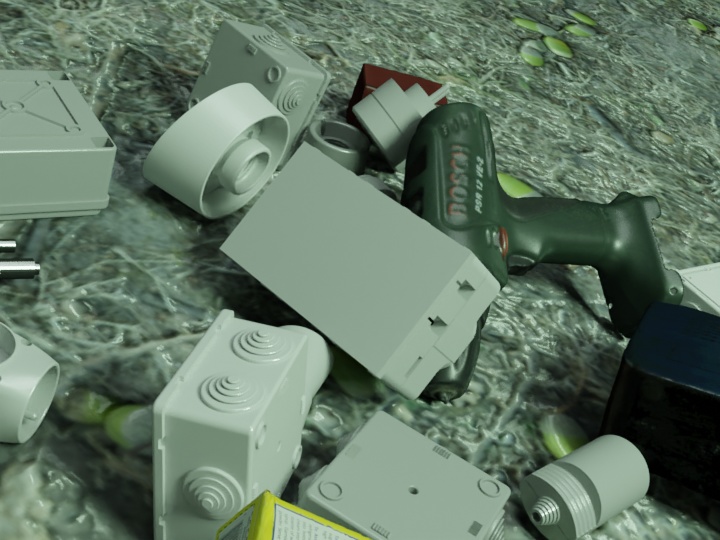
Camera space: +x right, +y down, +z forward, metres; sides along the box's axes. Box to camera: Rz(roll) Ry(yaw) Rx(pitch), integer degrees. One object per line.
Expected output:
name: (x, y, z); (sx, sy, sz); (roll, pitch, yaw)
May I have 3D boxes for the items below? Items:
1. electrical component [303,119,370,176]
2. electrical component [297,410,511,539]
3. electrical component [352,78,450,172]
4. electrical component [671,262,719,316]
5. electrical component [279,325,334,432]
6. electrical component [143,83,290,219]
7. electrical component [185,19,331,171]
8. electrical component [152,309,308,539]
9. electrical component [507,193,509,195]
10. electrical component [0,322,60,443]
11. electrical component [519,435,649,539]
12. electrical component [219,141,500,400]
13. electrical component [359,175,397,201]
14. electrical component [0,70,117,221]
electrical component: (-0.022, -0.086, 0.842); (0.055, 0.047, 0.055); (14, 33, -9)
electrical component: (0.020, 0.127, 0.548); (0.100, 0.048, 0.100); (30, 34, 14)
electrical component: (0.041, -0.123, 0.855); (0.052, 0.074, 0.138); (54, 4, 3)
electrical component: (0.273, 0.036, 0.811); (0.096, 0.061, 0.061); (-9, 42, -38)
electrical component: (-0.043, 0.068, 0.609); (0.044, 0.044, 0.065); (20, 37, -1)
electrical component: (-0.099, -0.086, 0.758); (0.064, 0.099, 0.099); (39, 36, 16)
electrical component: (-0.083, -0.137, 0.840); (0.100, 0.099, 0.048); (42, 25, 30)
electrical component: (-0.061, 0.081, 0.527); (0.048, 0.099, 0.099); (12, 31, 11)
electrical component: (0.085, -0.046, 0.846); (0.055, 0.048, 0.066); (23, 32, -10)
electrical component: (-0.201, 0.062, 0.527); (0.077, 0.044, 0.079); (21, 32, 1)
electrical component: (0.124, 0.126, 0.611); (0.081, 0.043, 0.043); (-15, 47, -43)
electrical component: (0.000, 0.000, 0.665); (0.150, 0.089, 0.062); (36, -3, 35)
electrical component: (0.013, -0.039, 0.794); (0.045, 0.045, 0.055); (-9, 42, -38)
electrical component: (-0.233, -0.085, 0.716); (0.109, 0.056, 0.108); (-6, 41, -35)
